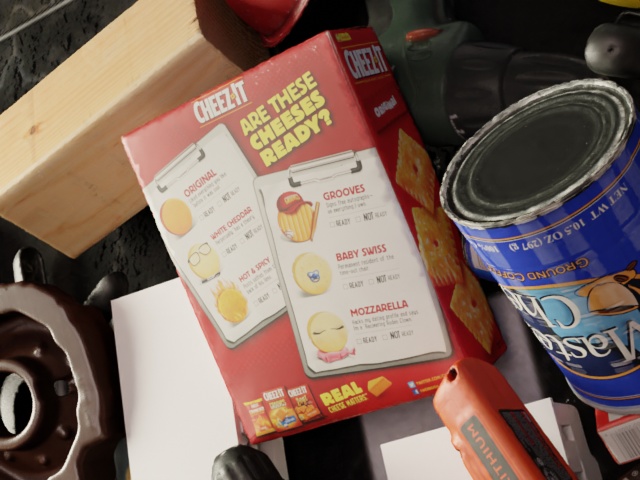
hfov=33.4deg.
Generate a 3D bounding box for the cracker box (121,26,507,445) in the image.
[{"bbox_3d":[-0.004,0.001,0.653,0.164,0.072,0.214,-22,92,30],"label":"cracker box"}]

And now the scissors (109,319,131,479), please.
[{"bbox_3d":[-0.158,0.149,0.790,0.096,0.016,0.202,-41,57,23],"label":"scissors"}]

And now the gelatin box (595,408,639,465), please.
[{"bbox_3d":[0.191,0.074,0.570,0.089,0.073,0.030,-26,113,23],"label":"gelatin box"}]

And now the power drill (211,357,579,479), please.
[{"bbox_3d":[0.037,0.150,0.579,0.188,0.057,0.184,-46,64,21],"label":"power drill"}]

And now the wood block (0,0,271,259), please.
[{"bbox_3d":[-0.138,-0.090,0.771,0.206,0.090,0.091,-33,46,21],"label":"wood block"}]

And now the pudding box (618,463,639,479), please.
[{"bbox_3d":[0.203,0.131,0.528,0.113,0.039,0.090,-39,20,2],"label":"pudding box"}]

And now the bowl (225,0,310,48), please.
[{"bbox_3d":[-0.034,-0.215,0.719,0.162,0.055,0.162,-165,90,-70],"label":"bowl"}]

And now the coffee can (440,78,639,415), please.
[{"bbox_3d":[0.140,0.005,0.538,0.103,0.140,0.103,-30,28,18],"label":"coffee can"}]

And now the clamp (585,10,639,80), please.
[{"bbox_3d":[0.244,-0.091,0.559,0.210,0.164,0.036,11,109,10],"label":"clamp"}]

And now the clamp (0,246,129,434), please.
[{"bbox_3d":[-0.198,0.091,0.810,0.120,0.039,0.171,1,85,42],"label":"clamp"}]

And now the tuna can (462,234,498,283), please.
[{"bbox_3d":[0.117,-0.015,0.622,0.034,0.086,0.086,15,88,34],"label":"tuna can"}]

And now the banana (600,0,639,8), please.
[{"bbox_3d":[0.229,-0.151,0.595,0.198,0.069,0.037,1,92,19],"label":"banana"}]
